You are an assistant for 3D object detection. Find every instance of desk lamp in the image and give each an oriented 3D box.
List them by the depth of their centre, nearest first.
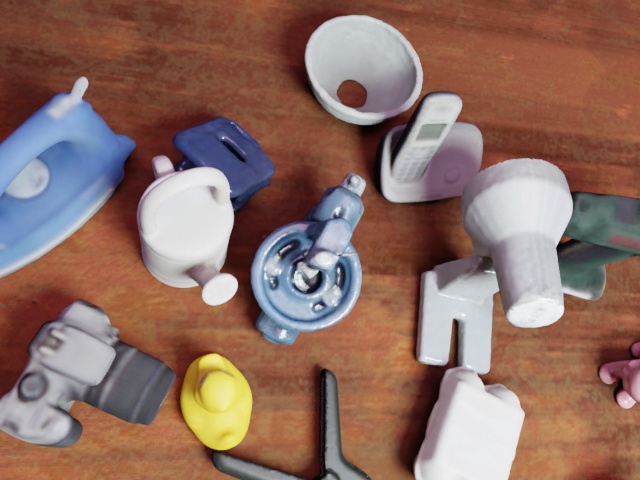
[{"bbox_3d":[0.205,0.037,0.666,0.118,0.213,0.203,11,68,-9],"label":"desk lamp"}]

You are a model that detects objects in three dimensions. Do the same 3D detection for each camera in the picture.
[{"bbox_3d":[-0.228,0.148,0.579,0.137,0.100,0.143,26,66,-4],"label":"camera"}]

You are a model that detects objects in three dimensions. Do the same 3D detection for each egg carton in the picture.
[{"bbox_3d":[0.172,0.231,0.666,0.107,0.069,0.150,26,66,-4],"label":"egg carton"}]

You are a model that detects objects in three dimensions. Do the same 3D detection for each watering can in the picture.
[{"bbox_3d":[-0.138,-0.016,0.610,0.173,0.194,0.101,43,67,4],"label":"watering can"}]

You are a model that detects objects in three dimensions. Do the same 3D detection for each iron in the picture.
[{"bbox_3d":[-0.319,-0.061,0.609,0.118,0.141,0.259,35,66,0],"label":"iron"}]

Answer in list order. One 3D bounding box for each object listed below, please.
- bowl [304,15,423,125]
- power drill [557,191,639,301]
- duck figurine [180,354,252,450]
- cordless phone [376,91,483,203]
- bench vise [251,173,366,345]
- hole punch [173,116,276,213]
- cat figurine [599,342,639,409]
[{"bbox_3d":[0.053,-0.224,0.799,0.168,0.074,0.167,5,69,-12],"label":"bowl"},{"bbox_3d":[0.384,0.011,0.724,0.230,0.208,0.075,15,67,-8],"label":"power drill"},{"bbox_3d":[-0.108,0.169,0.609,0.078,0.086,0.104,-12,74,-18],"label":"duck figurine"},{"bbox_3d":[0.157,-0.123,0.728,0.148,0.185,0.094,-9,73,-17],"label":"cordless phone"},{"bbox_3d":[-0.006,0.000,0.623,0.121,0.219,0.207,12,68,-9],"label":"bench vise"},{"bbox_3d":[-0.117,-0.099,0.702,0.108,0.091,0.101,44,67,4],"label":"hole punch"},{"bbox_3d":[0.427,0.171,0.725,0.128,0.117,0.067,-27,79,-21],"label":"cat figurine"}]
